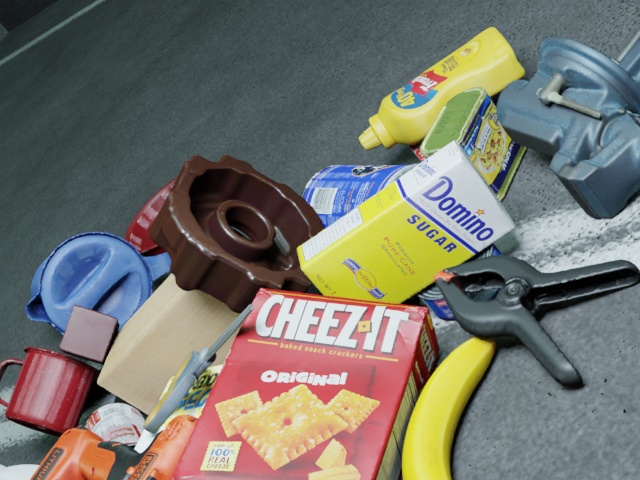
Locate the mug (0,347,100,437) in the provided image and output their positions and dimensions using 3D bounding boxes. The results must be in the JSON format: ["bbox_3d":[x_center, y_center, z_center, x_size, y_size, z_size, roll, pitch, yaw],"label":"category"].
[{"bbox_3d":[-0.318,0.173,1.218,0.093,0.117,0.081,97,-171,-71],"label":"mug"}]

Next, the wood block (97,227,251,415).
[{"bbox_3d":[-0.134,0.089,1.120,0.206,0.090,0.090,-45,19,32],"label":"wood block"}]

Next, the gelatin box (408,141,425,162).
[{"bbox_3d":[0.145,-0.121,1.199,0.089,0.030,0.073,-38,27,7],"label":"gelatin box"}]

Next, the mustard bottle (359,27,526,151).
[{"bbox_3d":[0.127,-0.157,1.176,0.192,0.058,0.096,-33,27,11],"label":"mustard bottle"}]

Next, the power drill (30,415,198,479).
[{"bbox_3d":[-0.192,0.233,0.935,0.188,0.057,0.184,-6,40,46],"label":"power drill"}]

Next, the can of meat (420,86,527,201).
[{"bbox_3d":[0.156,-0.093,1.085,0.058,0.084,0.102,-10,40,45],"label":"can of meat"}]

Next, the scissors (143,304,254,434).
[{"bbox_3d":[-0.105,0.104,0.987,0.202,0.016,0.096,-51,9,28],"label":"scissors"}]

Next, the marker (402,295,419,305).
[{"bbox_3d":[0.053,0.061,1.062,0.121,0.020,0.020,-5,44,49],"label":"marker"}]

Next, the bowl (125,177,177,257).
[{"bbox_3d":[-0.189,-0.025,1.459,0.162,0.055,0.162,-31,29,19],"label":"bowl"}]

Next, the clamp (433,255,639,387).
[{"bbox_3d":[0.175,0.046,0.883,0.120,0.039,0.172,-43,43,-22],"label":"clamp"}]

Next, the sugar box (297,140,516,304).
[{"bbox_3d":[0.077,-0.001,0.963,0.176,0.093,0.048,-34,28,14],"label":"sugar box"}]

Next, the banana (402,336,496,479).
[{"bbox_3d":[0.102,0.153,0.849,0.070,0.037,0.197,-4,42,16],"label":"banana"}]

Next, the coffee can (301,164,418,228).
[{"bbox_3d":[0.059,-0.026,1.090,0.102,0.102,0.141,-52,29,-21],"label":"coffee can"}]

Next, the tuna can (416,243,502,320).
[{"bbox_3d":[0.130,0.033,0.987,0.086,0.033,0.086,-31,29,19],"label":"tuna can"}]

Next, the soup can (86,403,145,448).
[{"bbox_3d":[-0.204,0.219,1.104,0.068,0.068,0.102,-43,26,-3],"label":"soup can"}]

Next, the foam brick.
[{"bbox_3d":[-0.258,0.108,1.194,0.078,0.051,0.053,134,154,-76],"label":"foam brick"}]

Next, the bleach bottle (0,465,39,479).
[{"bbox_3d":[-0.311,0.276,1.125,0.067,0.102,0.251,-13,8,-37],"label":"bleach bottle"}]

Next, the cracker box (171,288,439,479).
[{"bbox_3d":[-0.008,0.145,0.890,0.164,0.072,0.213,6,49,21],"label":"cracker box"}]

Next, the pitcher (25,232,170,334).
[{"bbox_3d":[-0.292,0.060,1.361,0.145,0.149,0.243,-68,18,-11],"label":"pitcher"}]

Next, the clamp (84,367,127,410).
[{"bbox_3d":[-0.217,0.147,1.261,0.210,0.036,0.165,-52,30,-14],"label":"clamp"}]
